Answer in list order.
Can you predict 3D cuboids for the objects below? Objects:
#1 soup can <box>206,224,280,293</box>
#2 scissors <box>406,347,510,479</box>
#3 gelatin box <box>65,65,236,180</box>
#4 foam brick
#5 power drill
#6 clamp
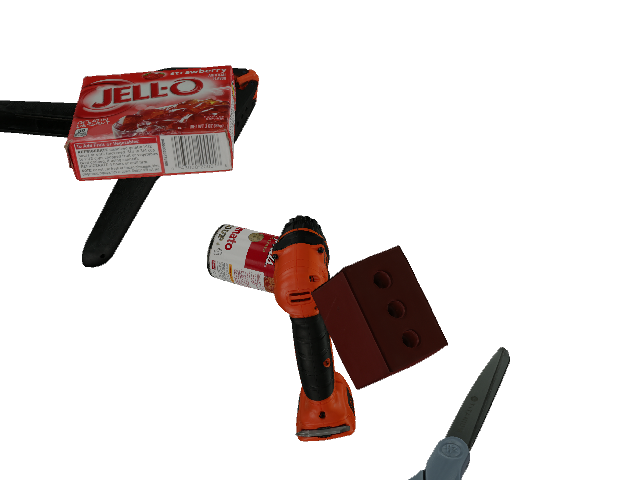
[{"bbox_3d":[-0.075,0.023,1.265,0.102,0.068,0.068,14,5,20],"label":"soup can"},{"bbox_3d":[0.081,0.128,0.563,0.096,0.016,0.201,26,44,33],"label":"scissors"},{"bbox_3d":[-0.093,-0.067,0.600,0.089,0.030,0.073,-4,37,0],"label":"gelatin box"},{"bbox_3d":[0.039,0.054,0.728,0.052,0.078,0.051,-21,-9,-34],"label":"foam brick"},{"bbox_3d":[-0.009,0.081,1.020,0.057,0.187,0.184,-9,19,5],"label":"power drill"},{"bbox_3d":[-0.131,-0.073,0.815,0.209,0.165,0.036,-22,-27,-22],"label":"clamp"}]
